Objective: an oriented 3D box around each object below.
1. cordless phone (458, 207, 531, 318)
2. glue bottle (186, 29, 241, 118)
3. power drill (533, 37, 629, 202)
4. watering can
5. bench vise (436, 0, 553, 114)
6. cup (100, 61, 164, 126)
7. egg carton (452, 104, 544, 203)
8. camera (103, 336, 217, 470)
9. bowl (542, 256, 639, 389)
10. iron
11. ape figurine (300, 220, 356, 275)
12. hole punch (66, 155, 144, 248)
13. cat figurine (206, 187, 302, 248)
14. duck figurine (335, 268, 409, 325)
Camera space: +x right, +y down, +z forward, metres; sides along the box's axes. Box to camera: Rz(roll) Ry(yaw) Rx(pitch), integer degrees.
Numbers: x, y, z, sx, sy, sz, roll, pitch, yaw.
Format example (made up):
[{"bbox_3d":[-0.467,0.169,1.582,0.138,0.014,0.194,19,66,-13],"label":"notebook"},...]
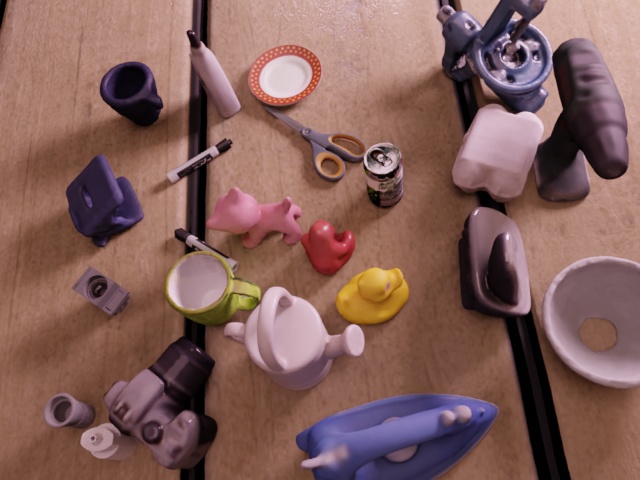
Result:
[{"bbox_3d":[0.229,0.012,0.726,0.094,0.185,0.147,-5,66,7],"label":"cordless phone"},{"bbox_3d":[-0.180,-0.274,0.922,0.037,0.173,0.078,-37,66,-8],"label":"glue bottle"},{"bbox_3d":[0.345,-0.139,0.763,0.075,0.209,0.229,-3,66,8],"label":"power drill"},{"bbox_3d":[-0.035,0.119,0.714,0.173,0.194,0.101,-16,65,2],"label":"watering can"},{"bbox_3d":[0.250,-0.294,0.840,0.207,0.220,0.121,26,72,18],"label":"bench vise"},{"bbox_3d":[-0.298,-0.233,0.965,0.117,0.095,0.092,28,73,19],"label":"cup"},{"bbox_3d":[0.262,-0.131,0.849,0.107,0.069,0.150,19,70,16],"label":"egg carton"},{"bbox_3d":[-0.194,0.204,0.752,0.143,0.101,0.137,33,75,20],"label":"camera"},{"bbox_3d":[0.361,0.109,0.724,0.167,0.075,0.167,-3,66,7],"label":"bowl"},{"bbox_3d":[0.097,0.232,0.673,0.258,0.142,0.118,-20,65,-1],"label":"iron"},{"bbox_3d":[0.007,0.003,0.816,0.077,0.092,0.076,15,69,15],"label":"ape figurine"},{"bbox_3d":[-0.347,-0.061,0.898,0.101,0.091,0.108,-30,65,-5],"label":"hole punch"},{"bbox_3d":[-0.096,-0.039,0.836,0.127,0.118,0.067,-9,65,5],"label":"cat figurine"},{"bbox_3d":[0.070,0.069,0.780,0.104,0.086,0.077,-20,65,0],"label":"duck figurine"}]
